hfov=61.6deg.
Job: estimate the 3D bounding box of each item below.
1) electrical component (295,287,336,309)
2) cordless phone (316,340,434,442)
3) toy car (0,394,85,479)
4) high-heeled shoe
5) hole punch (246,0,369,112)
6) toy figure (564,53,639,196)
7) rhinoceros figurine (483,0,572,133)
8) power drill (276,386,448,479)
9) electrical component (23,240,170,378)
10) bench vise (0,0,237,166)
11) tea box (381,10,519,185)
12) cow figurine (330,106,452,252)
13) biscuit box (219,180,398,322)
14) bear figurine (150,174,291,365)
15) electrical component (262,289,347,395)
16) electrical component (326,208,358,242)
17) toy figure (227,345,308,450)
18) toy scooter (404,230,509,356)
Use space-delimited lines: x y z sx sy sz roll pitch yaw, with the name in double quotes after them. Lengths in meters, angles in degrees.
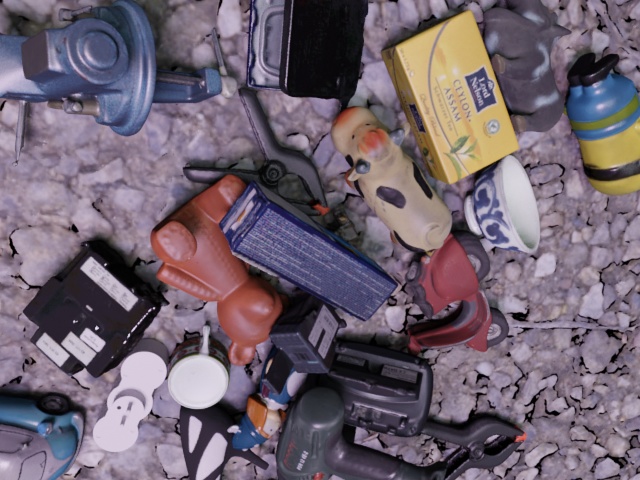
0.005 0.070 0.682 0.063 0.021 0.094 -22 107 -5 "electrical component"
0.062 0.229 0.693 0.147 0.089 0.184 11 113 12 "cordless phone"
-0.363 0.238 0.614 0.161 0.103 0.109 18 99 -17 "toy car"
-0.175 0.329 0.687 0.145 0.086 0.248 35 90 -15 "high-heeled shoe"
-0.017 -0.211 0.581 0.116 0.092 0.142 -9 111 -41 "hole punch"
0.356 -0.138 0.666 0.089 0.082 0.180 -31 116 18 "toy figure"
0.240 -0.216 0.627 0.112 0.073 0.190 -19 107 -4 "rhinoceros figurine"
0.042 0.281 0.649 0.208 0.086 0.231 23 132 23 "power drill"
-0.255 0.083 0.601 0.115 0.058 0.134 43 93 4 "electrical component"
-0.199 -0.157 0.524 0.240 0.224 0.128 -7 90 -42 "bench vise"
0.151 -0.163 0.626 0.098 0.068 0.169 -29 107 -2 "tea box"
0.080 -0.065 0.607 0.085 0.127 0.194 -40 110 -2 "cow figurine"
-0.006 0.018 0.565 0.202 0.059 0.063 33 100 -37 "biscuit box"
-0.099 0.043 0.602 0.120 0.132 0.195 -41 103 -28 "bear figurine"
-0.021 0.118 0.617 0.048 0.119 0.074 -12 122 35 "electrical component"
-0.003 -0.001 0.633 0.102 0.078 0.045 -25 103 -4 "electrical component"
-0.059 0.190 0.664 0.064 0.058 0.154 32 77 -28 "toy figure"
0.160 0.082 0.690 0.135 0.075 0.183 -25 112 -2 "toy scooter"
